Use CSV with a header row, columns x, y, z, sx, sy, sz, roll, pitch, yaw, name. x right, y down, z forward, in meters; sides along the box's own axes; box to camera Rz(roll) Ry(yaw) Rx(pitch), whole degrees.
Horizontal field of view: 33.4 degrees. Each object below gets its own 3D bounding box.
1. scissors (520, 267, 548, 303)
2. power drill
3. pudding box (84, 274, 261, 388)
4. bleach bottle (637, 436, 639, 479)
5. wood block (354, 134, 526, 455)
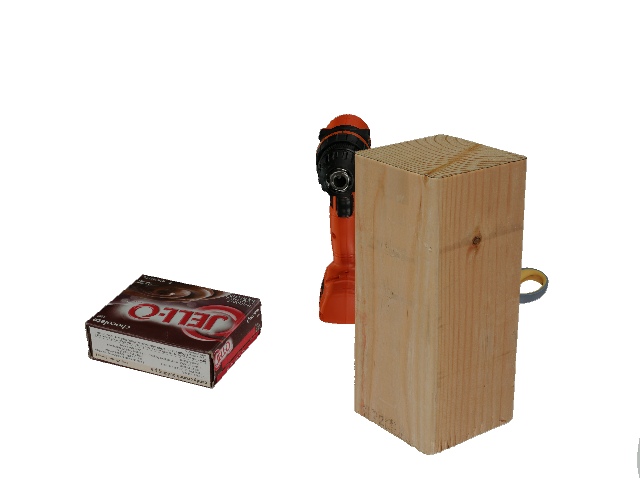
x,y,z,sx,sy,sz,roll,pitch,yaw,name
0.157,0.050,1.151,0.201,0.016,0.096,-10,40,-29,scissors
0.025,-0.018,1.035,0.057,0.188,0.184,2,20,5,power drill
-0.115,0.070,0.847,0.114,0.039,0.090,9,26,20,pudding box
0.282,0.090,0.703,0.103,0.068,0.250,12,24,25,bleach bottle
0.085,0.037,0.781,0.090,0.206,0.090,-14,24,-35,wood block
